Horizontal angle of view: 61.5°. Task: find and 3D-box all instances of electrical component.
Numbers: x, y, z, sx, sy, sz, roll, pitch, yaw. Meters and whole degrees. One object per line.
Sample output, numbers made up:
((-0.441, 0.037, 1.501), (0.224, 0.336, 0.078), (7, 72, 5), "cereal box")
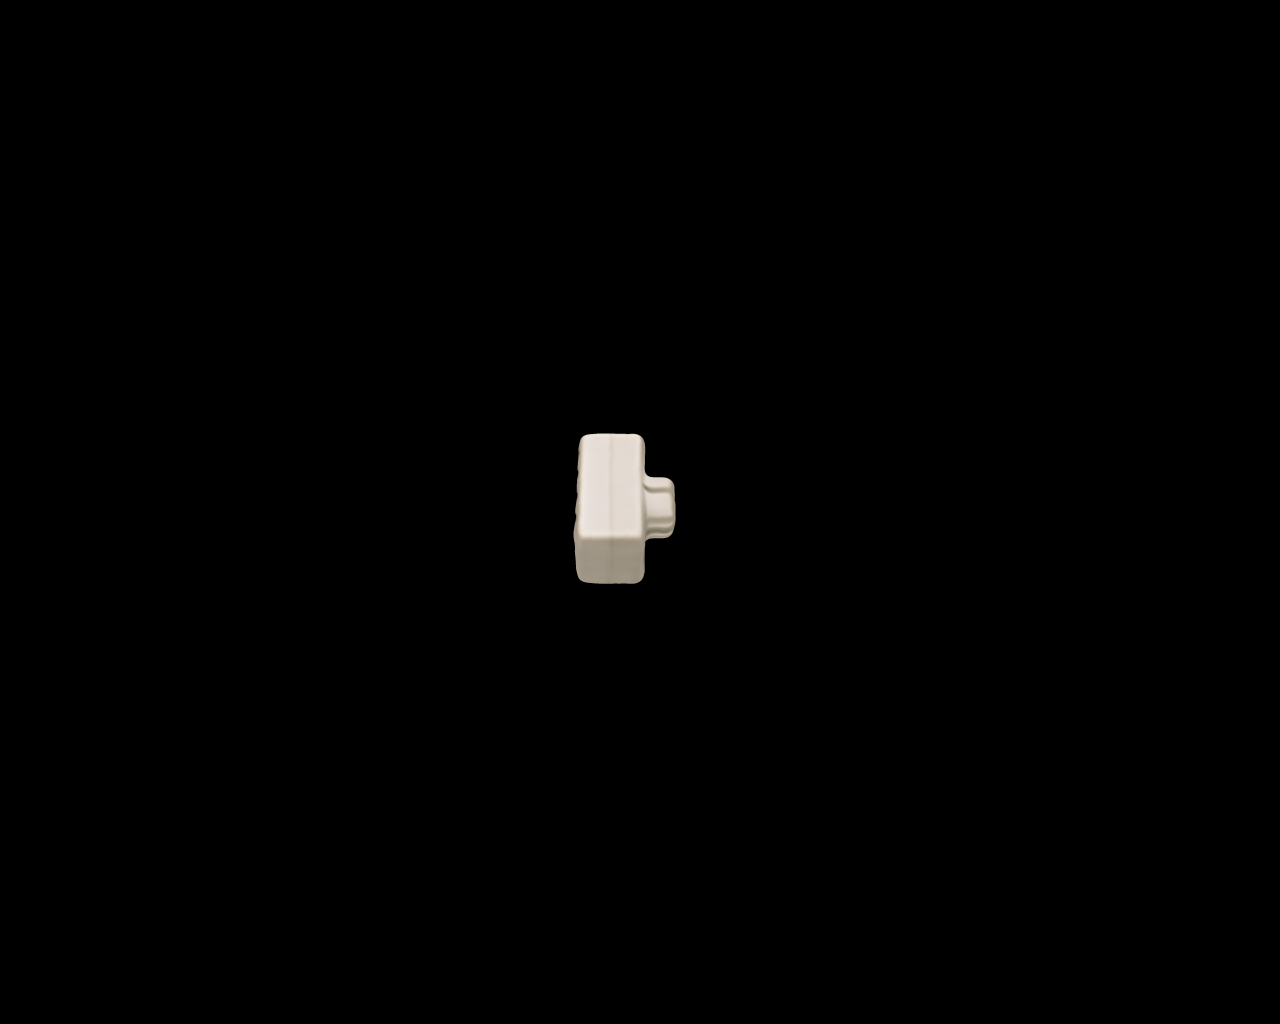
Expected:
((0.001, -0.003, 0.650), (0.076, 0.083, 0.047), (0, -39, 0), "electrical component")
